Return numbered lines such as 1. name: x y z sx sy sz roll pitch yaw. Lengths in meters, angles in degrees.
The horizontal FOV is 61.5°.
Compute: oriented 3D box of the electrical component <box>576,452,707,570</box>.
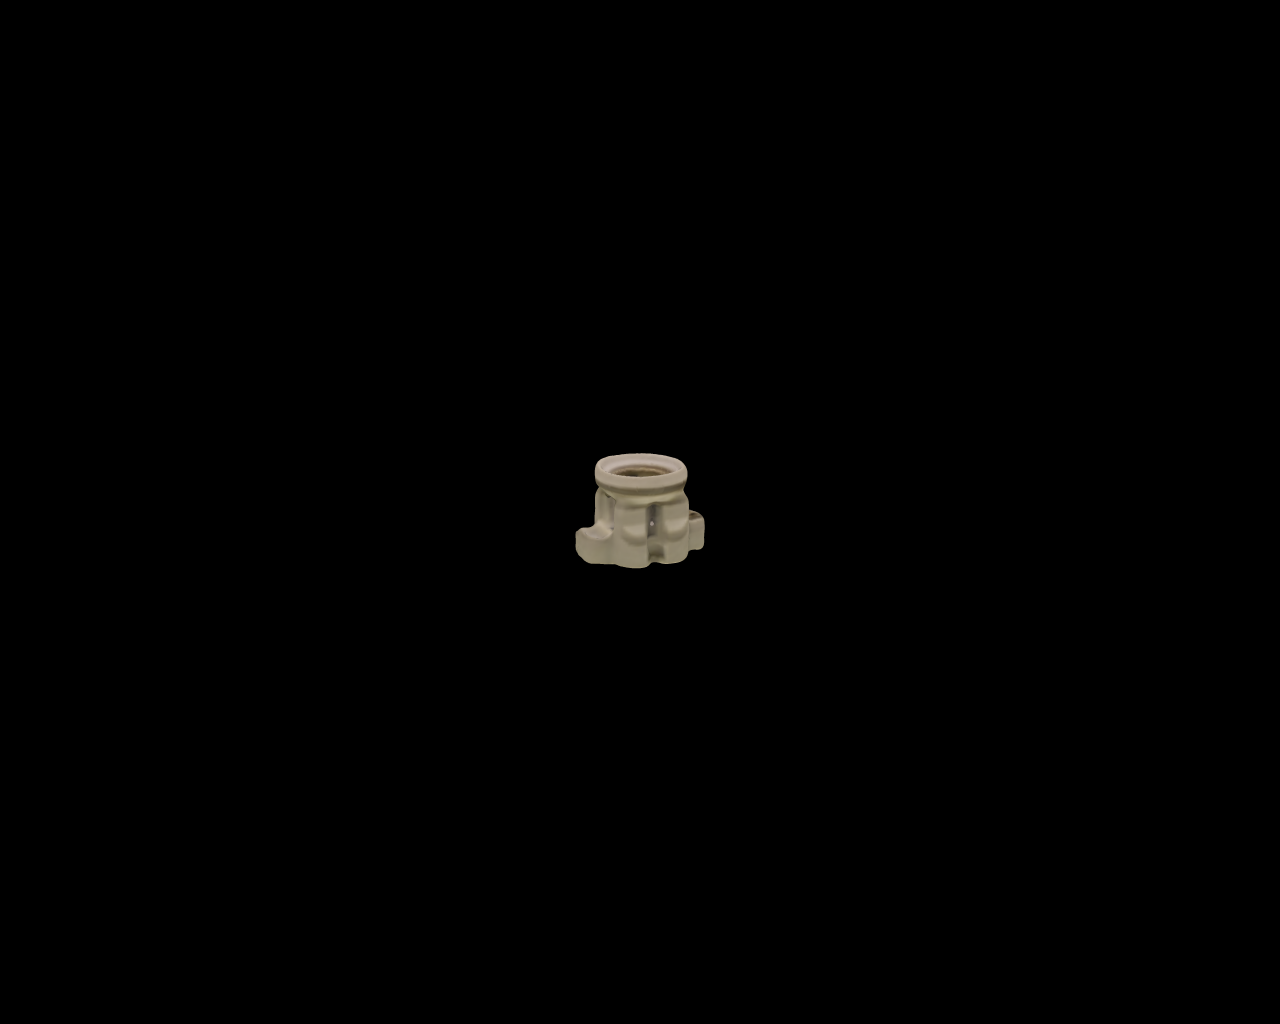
1. electrical component: 0.001 -0.003 0.650 0.078 0.056 0.058 -7 20 -20
